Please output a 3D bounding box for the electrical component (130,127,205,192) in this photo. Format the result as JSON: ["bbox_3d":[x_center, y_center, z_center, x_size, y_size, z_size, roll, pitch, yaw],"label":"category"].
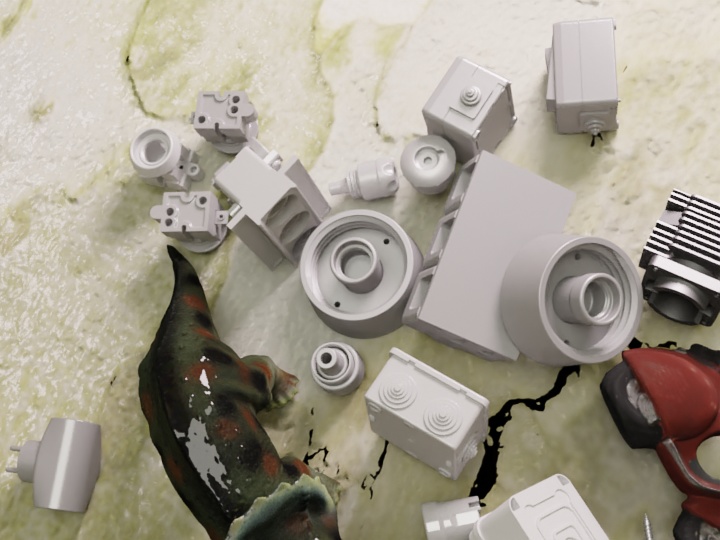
[{"bbox_3d":[-0.183,-0.102,0.995,0.066,0.055,0.048,12,76,15],"label":"electrical component"}]

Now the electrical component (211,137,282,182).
[{"bbox_3d":[-0.102,-0.087,0.979,0.055,0.045,0.045,-44,70,-3],"label":"electrical component"}]

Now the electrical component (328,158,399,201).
[{"bbox_3d":[0.003,-0.078,0.961,0.061,0.035,0.035,-12,72,11],"label":"electrical component"}]

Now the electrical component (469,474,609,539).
[{"bbox_3d":[0.146,0.222,0.811,0.113,0.078,0.057,57,133,20],"label":"electrical component"}]

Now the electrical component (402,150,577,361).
[{"bbox_3d":[0.105,-0.009,0.894,0.089,0.062,0.150,24,78,-9],"label":"electrical component"}]

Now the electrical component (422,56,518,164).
[{"bbox_3d":[0.092,-0.137,0.926,0.061,0.096,0.061,31,82,19],"label":"electrical component"}]

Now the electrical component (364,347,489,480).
[{"bbox_3d":[0.052,0.117,0.858,0.100,0.099,0.048,29,68,18],"label":"electrical component"}]

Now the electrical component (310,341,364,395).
[{"bbox_3d":[-0.021,0.080,0.903,0.043,0.062,0.043,-3,73,11],"label":"electrical component"}]

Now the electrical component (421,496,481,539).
[{"bbox_3d":[0.075,0.202,0.859,0.046,0.040,0.040,-12,71,2],"label":"electrical component"}]

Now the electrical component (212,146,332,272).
[{"bbox_3d":[-0.076,-0.054,0.923,0.063,0.121,0.078,42,86,19],"label":"electrical component"}]

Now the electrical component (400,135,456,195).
[{"bbox_3d":[0.062,-0.086,0.935,0.048,0.062,0.048,-3,73,11],"label":"electrical component"}]

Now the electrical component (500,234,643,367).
[{"bbox_3d":[0.172,0.023,0.844,0.108,0.060,0.108,1,88,-24],"label":"electrical component"}]

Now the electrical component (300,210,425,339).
[{"bbox_3d":[0.000,0.000,0.924,0.108,0.060,0.108,-3,73,11],"label":"electrical component"}]

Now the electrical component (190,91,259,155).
[{"bbox_3d":[-0.122,-0.136,0.992,0.066,0.055,0.048,2,74,12],"label":"electrical component"}]

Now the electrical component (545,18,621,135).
[{"bbox_3d":[0.192,-0.161,0.930,0.061,0.061,0.096,-2,73,11],"label":"electrical component"}]

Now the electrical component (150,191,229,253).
[{"bbox_3d":[-0.148,-0.044,0.970,0.066,0.055,0.048,-1,74,12],"label":"electrical component"}]

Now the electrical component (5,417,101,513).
[{"bbox_3d":[-0.272,0.169,0.939,0.079,0.044,0.077,4,74,13],"label":"electrical component"}]
